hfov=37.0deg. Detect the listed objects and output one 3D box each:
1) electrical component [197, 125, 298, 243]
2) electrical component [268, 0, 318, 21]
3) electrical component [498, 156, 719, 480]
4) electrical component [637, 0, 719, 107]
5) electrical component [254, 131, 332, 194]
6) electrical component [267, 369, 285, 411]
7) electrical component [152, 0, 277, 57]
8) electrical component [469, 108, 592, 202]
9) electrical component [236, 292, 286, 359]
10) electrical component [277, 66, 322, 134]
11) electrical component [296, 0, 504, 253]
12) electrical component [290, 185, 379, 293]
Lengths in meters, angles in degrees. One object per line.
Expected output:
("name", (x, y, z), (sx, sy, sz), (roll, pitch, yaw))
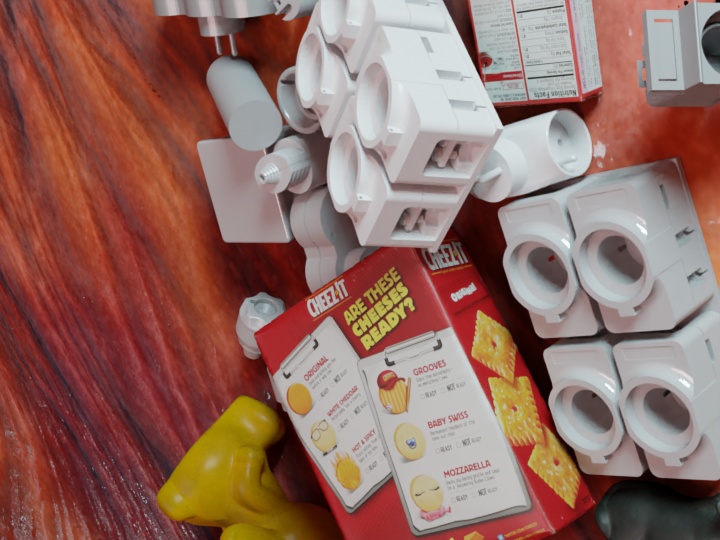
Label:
("electrical component", (-0.079, -0.071, 0.882), (0.100, 0.048, 0.099), (2, 111, 46))
("electrical component", (-0.038, -0.200, 0.770), (0.040, 0.046, 0.040), (24, 127, 37))
("electrical component", (0.164, 0.035, 0.669), (0.105, 0.060, 0.186), (-9, 104, 49))
("electrical component", (0.181, -0.110, 0.563), (0.064, 0.081, 0.042), (154, 114, -76))
("electrical component", (-0.044, -0.081, 0.814), (0.043, 0.081, 0.043), (24, 127, 37))
("electrical component", (-0.056, 0.110, 0.962), (0.040, 0.040, 0.078), (0, 110, 47))
("electrical component", (-0.110, -0.204, 0.840), (0.138, 0.052, 0.073), (14, 120, 42))
("electrical component", (0.092, -0.066, 0.676), (0.077, 0.079, 0.043), (-12, 103, 49))
("electrical component", (-0.091, 0.054, 0.967), (0.043, 0.043, 0.062), (43, 137, 23))
("electrical component", (-0.028, -0.131, 0.797), (0.055, 0.047, 0.055), (24, 127, 37))
("electrical component", (0.014, -0.116, 0.685), (0.105, 0.060, 0.186), (116, 146, -44))
("electrical component", (0.000, 0.000, 0.833), (0.074, 0.052, 0.138), (-2, 109, 48))
